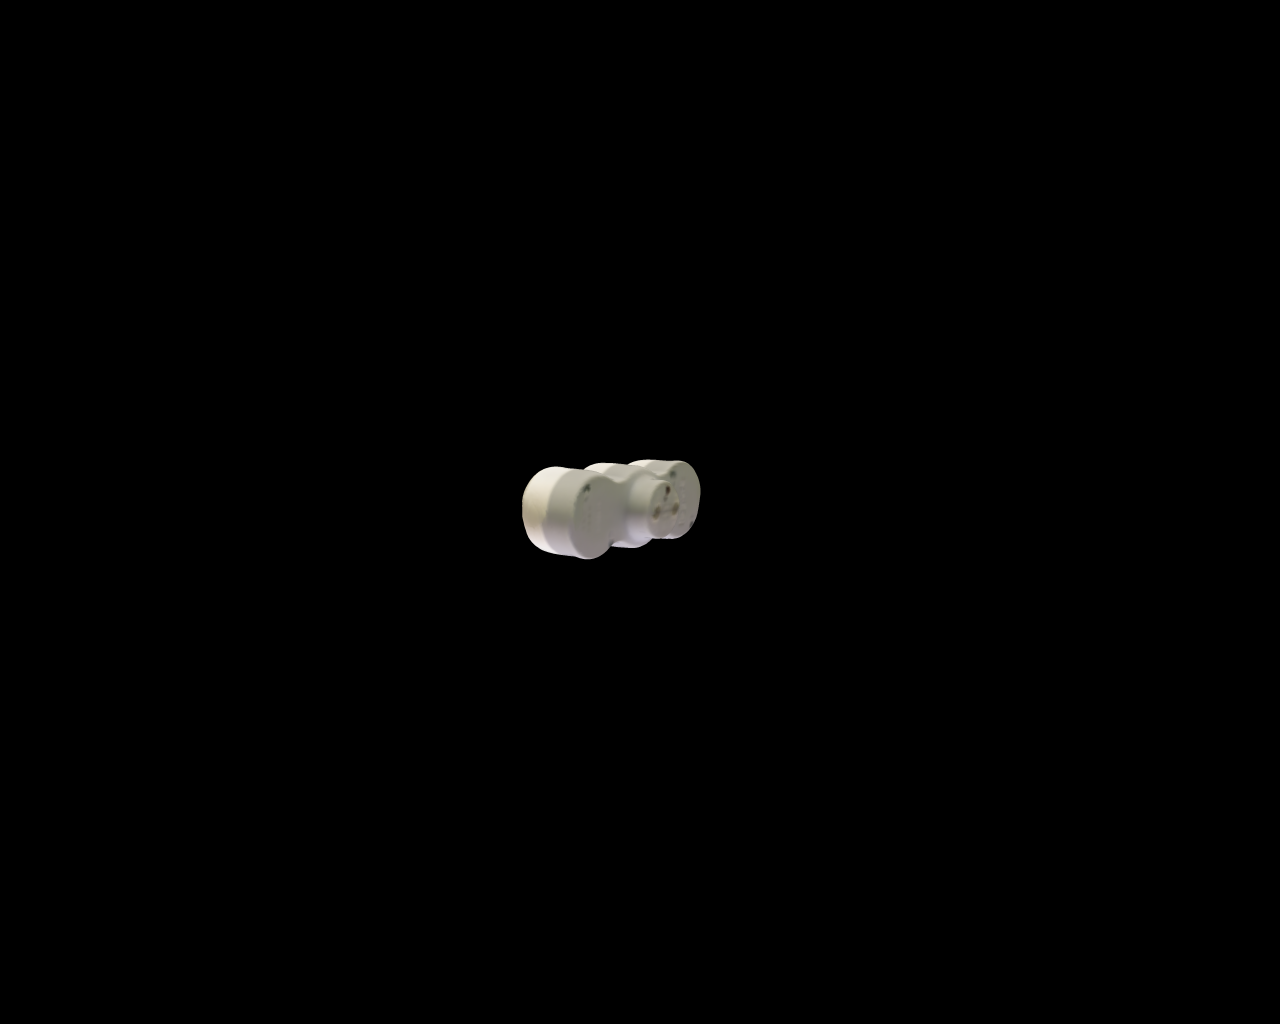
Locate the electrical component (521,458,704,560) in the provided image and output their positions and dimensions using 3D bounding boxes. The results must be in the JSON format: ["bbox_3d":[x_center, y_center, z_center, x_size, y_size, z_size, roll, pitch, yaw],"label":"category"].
[{"bbox_3d":[0.001,-0.003,0.650,0.074,0.052,0.138,5,9,35],"label":"electrical component"}]
